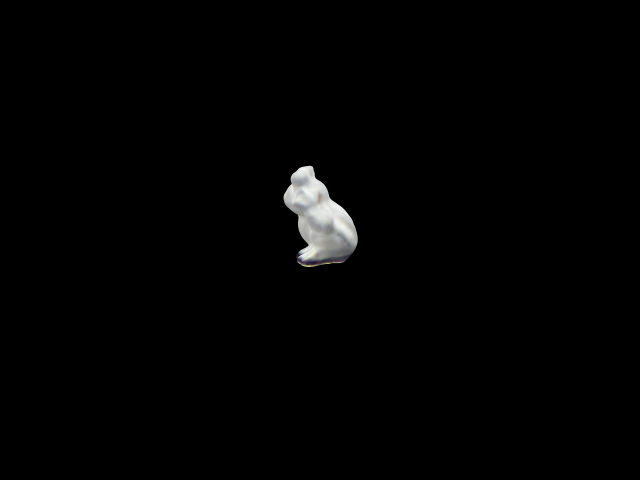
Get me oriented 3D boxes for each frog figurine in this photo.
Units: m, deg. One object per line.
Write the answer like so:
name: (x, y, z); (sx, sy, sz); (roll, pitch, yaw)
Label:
frog figurine: (0.003, -0.043, 0.850); (0.122, 0.158, 0.138); (2, 9, 14)
